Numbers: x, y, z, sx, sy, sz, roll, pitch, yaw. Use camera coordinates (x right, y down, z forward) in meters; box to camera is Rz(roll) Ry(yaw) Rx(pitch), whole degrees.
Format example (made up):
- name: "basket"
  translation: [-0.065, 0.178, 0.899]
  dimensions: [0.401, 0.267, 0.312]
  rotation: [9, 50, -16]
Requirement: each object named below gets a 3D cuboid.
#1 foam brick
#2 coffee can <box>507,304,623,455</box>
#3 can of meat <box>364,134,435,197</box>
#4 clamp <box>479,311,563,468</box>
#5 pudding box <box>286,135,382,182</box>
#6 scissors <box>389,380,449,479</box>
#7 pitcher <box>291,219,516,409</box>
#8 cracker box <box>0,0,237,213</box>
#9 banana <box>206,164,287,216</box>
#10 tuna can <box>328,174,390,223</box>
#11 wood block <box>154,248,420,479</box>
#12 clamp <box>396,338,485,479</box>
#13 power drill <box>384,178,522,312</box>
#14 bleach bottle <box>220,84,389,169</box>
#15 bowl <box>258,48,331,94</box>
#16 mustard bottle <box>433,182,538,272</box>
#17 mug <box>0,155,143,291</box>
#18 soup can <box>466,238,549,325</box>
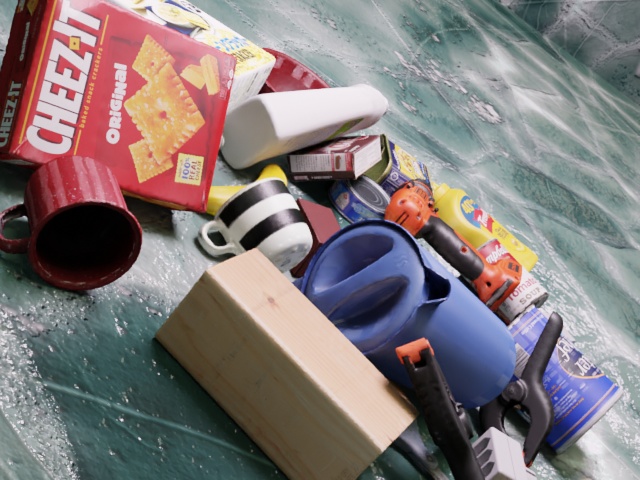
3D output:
- name: "foam brick"
  translation: [-0.008, 0.001, 1.170]
  dimensions: [0.051, 0.053, 0.078]
  rotation: [19, 33, -37]
- name: "coffee can"
  translation: [0.257, 0.158, 1.216]
  dimensions: [0.140, 0.103, 0.102]
  rotation: [46, 26, 13]
- name: "can of meat"
  translation: [0.106, -0.087, 1.467]
  dimensions: [0.083, 0.058, 0.102]
  rotation: [32, 27, -21]
- name: "clamp"
  translation: [0.216, 0.157, 1.139]
  dimensions: [0.039, 0.120, 0.171]
  rotation: [27, 47, -62]
- name: "pudding box"
  translation: [0.019, -0.104, 1.342]
  dimensions: [0.113, 0.090, 0.039]
  rotation: [-44, 129, -63]
- name: "scissors"
  translation: [0.102, 0.201, 1.036]
  dimensions: [0.202, 0.016, 0.096]
  rotation: [42, 26, 4]
- name: "pitcher"
  translation: [0.088, 0.085, 1.054]
  dimensions: [0.242, 0.145, 0.149]
  rotation: [35, 12, -48]
- name: "cracker box"
  translation: [-0.190, -0.129, 1.006]
  dimensions: [0.213, 0.164, 0.072]
  rotation: [17, -7, -41]
- name: "banana"
  translation: [-0.080, -0.054, 1.182]
  dimensions: [0.070, 0.037, 0.197]
  rotation: [49, 26, 14]
- name: "tuna can"
  translation: [0.054, -0.050, 1.362]
  dimensions: [0.086, 0.034, 0.086]
  rotation: [31, 26, -17]
- name: "wood block"
  translation: [-0.027, 0.116, 0.915]
  dimensions: [0.206, 0.090, 0.090]
  rotation: [45, 27, 11]
- name: "clamp"
  translation: [0.118, 0.175, 0.947]
  dimensions: [0.164, 0.036, 0.210]
  rotation: [-106, 171, -51]
- name: "power drill"
  translation: [0.164, -0.001, 1.327]
  dimensions: [0.187, 0.057, 0.184]
  rotation: [39, 19, 1]
- name: "bleach bottle"
  translation: [-0.006, -0.148, 1.307]
  dimensions: [0.250, 0.103, 0.068]
  rotation: [-17, 82, -49]
- name: "bowl"
  translation: [-0.038, -0.185, 1.431]
  dimensions: [0.162, 0.055, 0.162]
  rotation: [31, 26, -18]
- name: "mustard bottle"
  translation: [0.215, -0.015, 1.495]
  dimensions: [0.191, 0.058, 0.096]
  rotation: [43, 27, 7]
- name: "mug"
  translation: [-0.214, -0.016, 0.894]
  dimensions: [0.117, 0.093, 0.081]
  rotation: [-13, 41, -14]
- name: "soup can"
  translation: [0.241, 0.057, 1.398]
  dimensions: [0.102, 0.069, 0.068]
  rotation: [49, 27, 20]
